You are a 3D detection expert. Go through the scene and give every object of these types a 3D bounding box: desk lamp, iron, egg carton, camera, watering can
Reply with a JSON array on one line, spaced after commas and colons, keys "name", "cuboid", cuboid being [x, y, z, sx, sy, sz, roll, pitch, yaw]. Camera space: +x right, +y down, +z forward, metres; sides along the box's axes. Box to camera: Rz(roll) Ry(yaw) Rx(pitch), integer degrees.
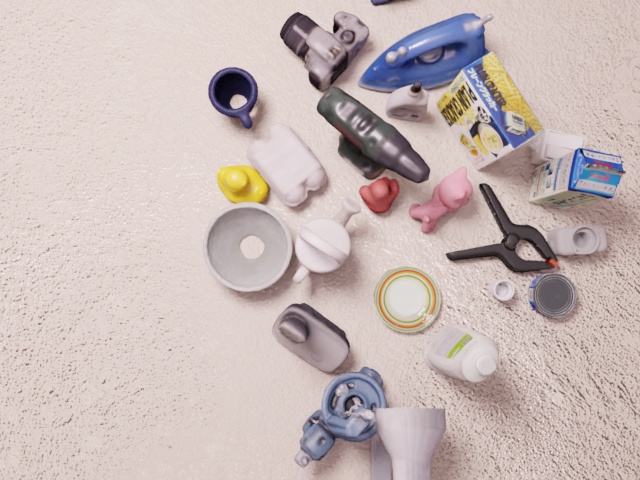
[{"name": "desk lamp", "cuboid": [0.152, 0.373, 1.008, 0.118, 0.213, 0.203, 0, 88, 0]}, {"name": "iron", "cuboid": [0.197, -0.353, 1.071, 0.258, 0.141, 0.119, -21, 88, -1]}, {"name": "egg carton", "cuboid": [-0.062, -0.145, 1.096, 0.107, 0.069, 0.150, -41, 89, -2]}, {"name": "camera", "cuboid": [0.002, -0.384, 1.090, 0.137, 0.100, 0.143, 41, 88, 1]}, {"name": "watering can", "cuboid": [0.008, 0.002, 1.029, 0.101, 0.194, 0.173, 14, 88, 0]}]

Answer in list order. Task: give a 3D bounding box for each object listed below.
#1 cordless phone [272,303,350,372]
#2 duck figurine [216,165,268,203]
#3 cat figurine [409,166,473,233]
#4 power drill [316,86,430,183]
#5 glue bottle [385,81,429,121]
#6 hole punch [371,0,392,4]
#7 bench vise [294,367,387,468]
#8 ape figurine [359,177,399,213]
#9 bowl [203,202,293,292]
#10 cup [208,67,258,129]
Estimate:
[{"name": "cordless phone", "cuboid": [-0.016, 0.182, 1.027, 0.147, 0.185, 0.094, 32, 88, 1]}, {"name": "duck figurine", "cuboid": [-0.150, -0.108, 1.085, 0.104, 0.086, 0.077, 26, 88, 0]}, {"name": "cat figurine", "cuboid": [0.235, -0.075, 1.073, 0.128, 0.117, 0.067, -43, 89, -2]}, {"name": "power drill", "cuboid": [0.092, -0.173, 1.029, 0.229, 0.208, 0.075, 40, 88, 1]}, {"name": "glue bottle", "cuboid": [0.167, -0.259, 1.051, 0.078, 0.173, 0.037, 11, 88, 0]}, {"name": "hole punch", "cuboid": [0.139, -0.526, 1.102, 0.101, 0.091, 0.109, -12, 88, -1]}, {"name": "bench vise", "cuboid": [0.045, 0.330, 1.005, 0.121, 0.219, 0.207, 26, 88, 1]}, {"name": "ape figurine", "cuboid": [0.113, -0.091, 1.085, 0.078, 0.092, 0.076, 7, 88, 0]}, {"name": "bowl", "cuboid": [-0.133, 0.014, 1.086, 0.167, 0.074, 0.167, 0, 88, -1]}, {"name": "cup", "cuboid": [-0.153, -0.258, 1.086, 0.091, 0.095, 0.118, -26, 88, -1]}]
